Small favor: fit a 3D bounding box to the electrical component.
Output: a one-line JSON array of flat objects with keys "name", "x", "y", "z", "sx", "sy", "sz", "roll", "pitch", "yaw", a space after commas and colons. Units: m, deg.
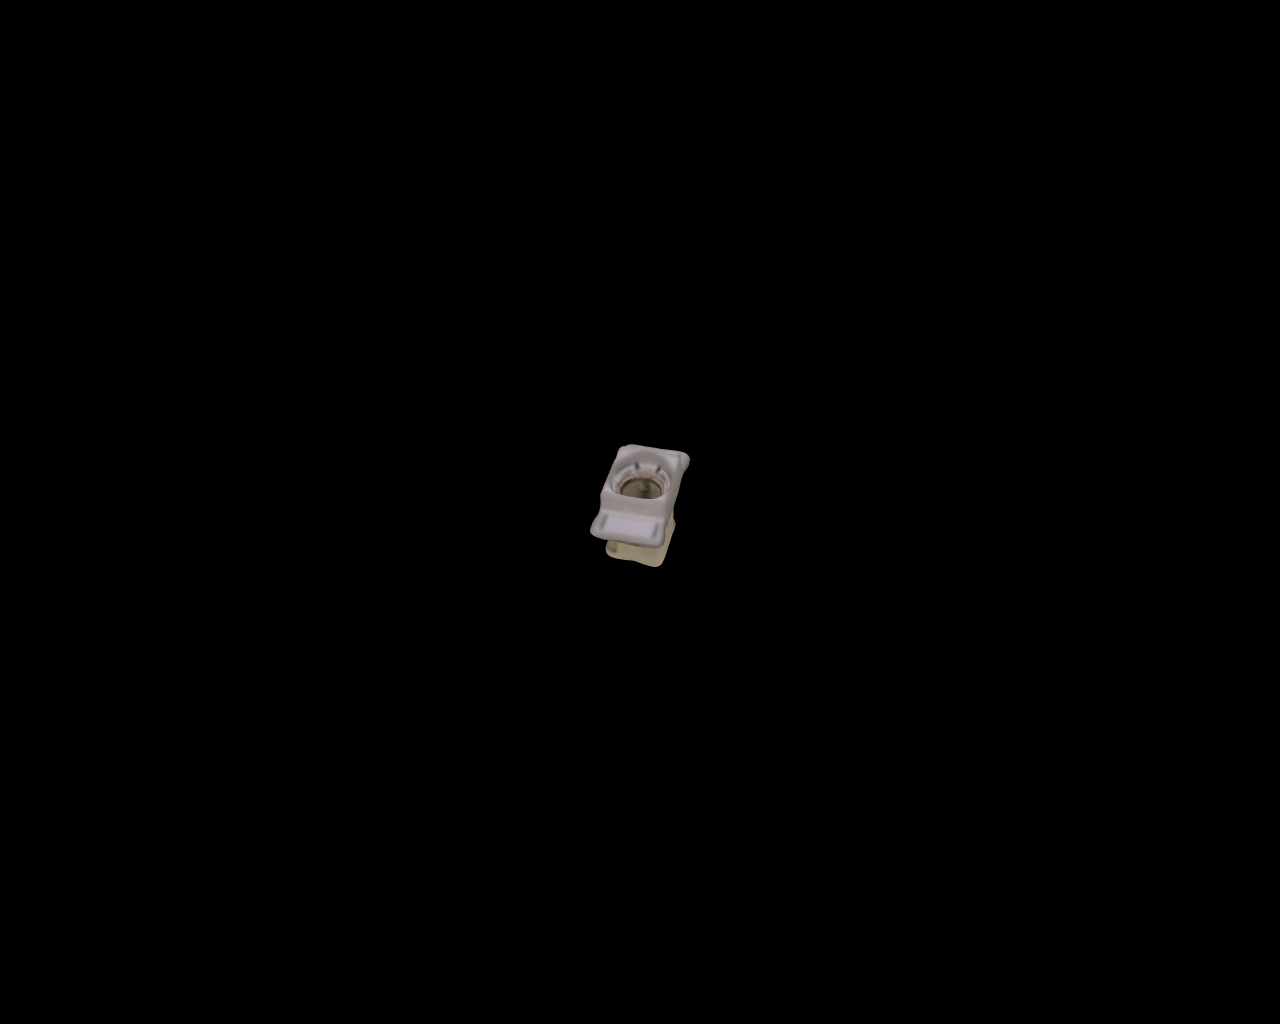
[{"name": "electrical component", "x": 0.001, "y": -0.003, "z": 0.650, "sx": 0.042, "sy": 0.063, "sz": 0.081, "roll": 11, "pitch": 47, "yaw": 11}]
